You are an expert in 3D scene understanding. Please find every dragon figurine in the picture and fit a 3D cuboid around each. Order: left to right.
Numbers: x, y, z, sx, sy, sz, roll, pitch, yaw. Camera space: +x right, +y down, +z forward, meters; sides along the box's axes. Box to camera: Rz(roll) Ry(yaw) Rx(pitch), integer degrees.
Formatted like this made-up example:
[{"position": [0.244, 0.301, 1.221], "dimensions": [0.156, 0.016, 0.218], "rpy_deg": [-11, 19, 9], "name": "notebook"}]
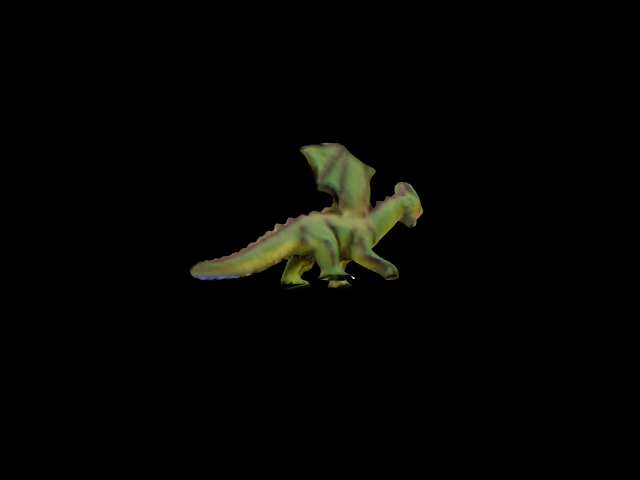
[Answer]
[{"position": [0.003, -0.043, 0.850], "dimensions": [0.410, 0.246, 0.121], "rpy_deg": [5, -14, -22], "name": "dragon figurine"}]
